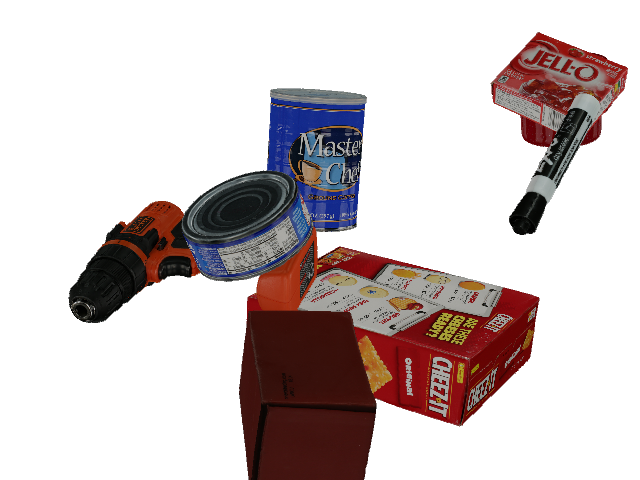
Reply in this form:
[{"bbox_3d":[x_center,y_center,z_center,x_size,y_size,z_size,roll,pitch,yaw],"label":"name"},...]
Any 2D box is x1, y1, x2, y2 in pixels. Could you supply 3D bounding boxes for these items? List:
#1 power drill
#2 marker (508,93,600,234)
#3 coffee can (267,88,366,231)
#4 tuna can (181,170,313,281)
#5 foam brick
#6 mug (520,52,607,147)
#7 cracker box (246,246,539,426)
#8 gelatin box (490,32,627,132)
[{"bbox_3d":[-0.106,0.025,0.934,0.188,0.057,0.184,8,30,14],"label":"power drill"},{"bbox_3d":[0.157,-0.051,0.714,0.020,0.121,0.020,25,-28,14],"label":"marker"},{"bbox_3d":[-0.007,-0.088,1.143,0.103,0.140,0.103,4,12,-1],"label":"coffee can"},{"bbox_3d":[-0.050,-0.012,0.724,0.086,0.033,0.086,-16,31,10],"label":"tuna can"},{"bbox_3d":[-0.008,0.074,0.496,0.053,0.051,0.078,3,28,-9],"label":"foam brick"},{"bbox_3d":[0.258,-0.148,1.103,0.117,0.081,0.093,-17,24,-26],"label":"mug"},{"bbox_3d":[0.065,0.080,0.958,0.214,0.072,0.163,15,23,28],"label":"cracker box"},{"bbox_3d":[0.201,-0.131,0.901,0.089,0.073,0.030,30,-27,28],"label":"gelatin box"}]
